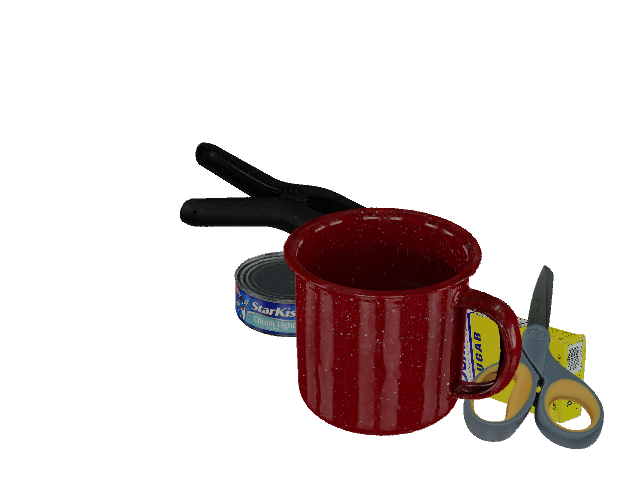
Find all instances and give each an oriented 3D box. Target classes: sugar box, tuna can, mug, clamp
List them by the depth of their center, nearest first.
[{"bbox_3d":[0.040,0.042,0.511,0.117,0.081,0.093,12,28,25],"label":"mug"},{"bbox_3d":[-0.025,0.042,0.839,0.086,0.034,0.086,2,24,-1],"label":"tuna can"},{"bbox_3d":[-0.036,-0.030,1.027,0.210,0.036,0.164,19,25,-2],"label":"clamp"},{"bbox_3d":[0.209,0.132,1.191,0.048,0.093,0.177,-9,16,-43],"label":"sugar box"}]

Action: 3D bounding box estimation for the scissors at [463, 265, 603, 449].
[{"bbox_3d":[0.163,0.079,0.729,0.096,0.016,0.201,19,36,24],"label":"scissors"}]
